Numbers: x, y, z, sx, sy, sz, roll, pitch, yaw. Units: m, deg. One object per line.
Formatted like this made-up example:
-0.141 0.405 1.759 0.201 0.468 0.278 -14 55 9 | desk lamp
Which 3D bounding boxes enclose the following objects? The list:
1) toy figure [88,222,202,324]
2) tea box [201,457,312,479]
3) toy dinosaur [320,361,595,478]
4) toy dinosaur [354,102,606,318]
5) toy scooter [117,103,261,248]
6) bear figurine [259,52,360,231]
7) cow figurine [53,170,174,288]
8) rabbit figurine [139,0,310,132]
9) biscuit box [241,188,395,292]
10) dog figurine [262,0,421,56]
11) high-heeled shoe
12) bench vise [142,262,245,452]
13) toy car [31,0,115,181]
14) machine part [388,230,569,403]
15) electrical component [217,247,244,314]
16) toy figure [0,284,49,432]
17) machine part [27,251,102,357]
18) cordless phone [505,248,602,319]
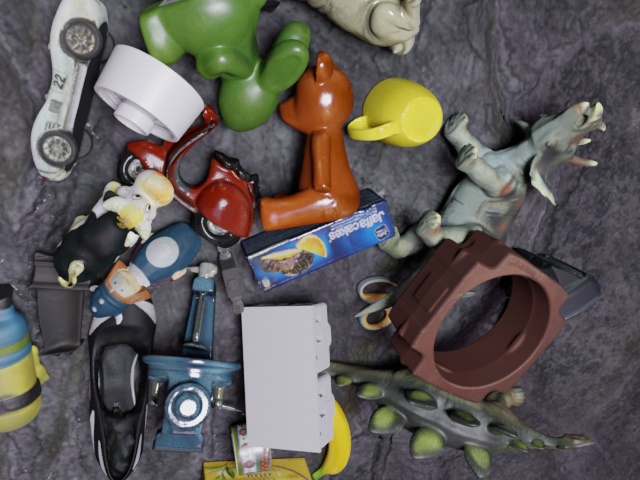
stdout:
-0.219 0.038 0.665 0.154 0.064 0.057 -42 150 -24 | toy figure
-0.097 0.397 0.831 0.169 0.098 0.068 5 108 -20 | tea box
0.156 0.240 0.794 0.472 0.198 0.105 12 96 14 | toy dinosaur
0.219 -0.032 0.763 0.192 0.131 0.404 26 107 -22 | toy dinosaur
-0.140 -0.083 0.658 0.183 0.075 0.135 36 95 -20 | toy scooter
-0.016 -0.118 0.659 0.132 0.120 0.195 -9 99 9 | bear figurine
-0.238 -0.013 0.608 0.167 0.098 0.068 -34 114 30 | cow figurine
-0.088 -0.206 0.600 0.159 0.121 0.170 -12 131 11 | rabbit figurine
-0.002 -0.002 0.732 0.203 0.063 0.059 -23 115 -7 | biscuit box
0.011 -0.281 0.627 0.191 0.121 0.172 -16 110 5 | dog figurine
-0.251 0.170 0.674 0.086 0.145 0.248 1 108 -17 | high-heeled shoe
-0.162 0.152 0.699 0.129 0.223 0.240 5 75 -2 | bench vise
-0.272 -0.161 0.587 0.056 0.073 0.201 17 104 -12 | toy car
0.207 0.102 0.714 0.201 0.087 0.201 29 102 -27 | machine part
-0.119 0.047 0.715 0.021 0.063 0.093 -13 111 -11 | electrical component
-0.394 0.148 0.657 0.082 0.089 0.180 0 112 -8 | toy figure
-0.325 0.083 0.683 0.084 0.039 0.138 4 106 -23 | machine part
0.330 0.116 0.825 0.089 0.147 0.184 17 101 -13 | cordless phone
